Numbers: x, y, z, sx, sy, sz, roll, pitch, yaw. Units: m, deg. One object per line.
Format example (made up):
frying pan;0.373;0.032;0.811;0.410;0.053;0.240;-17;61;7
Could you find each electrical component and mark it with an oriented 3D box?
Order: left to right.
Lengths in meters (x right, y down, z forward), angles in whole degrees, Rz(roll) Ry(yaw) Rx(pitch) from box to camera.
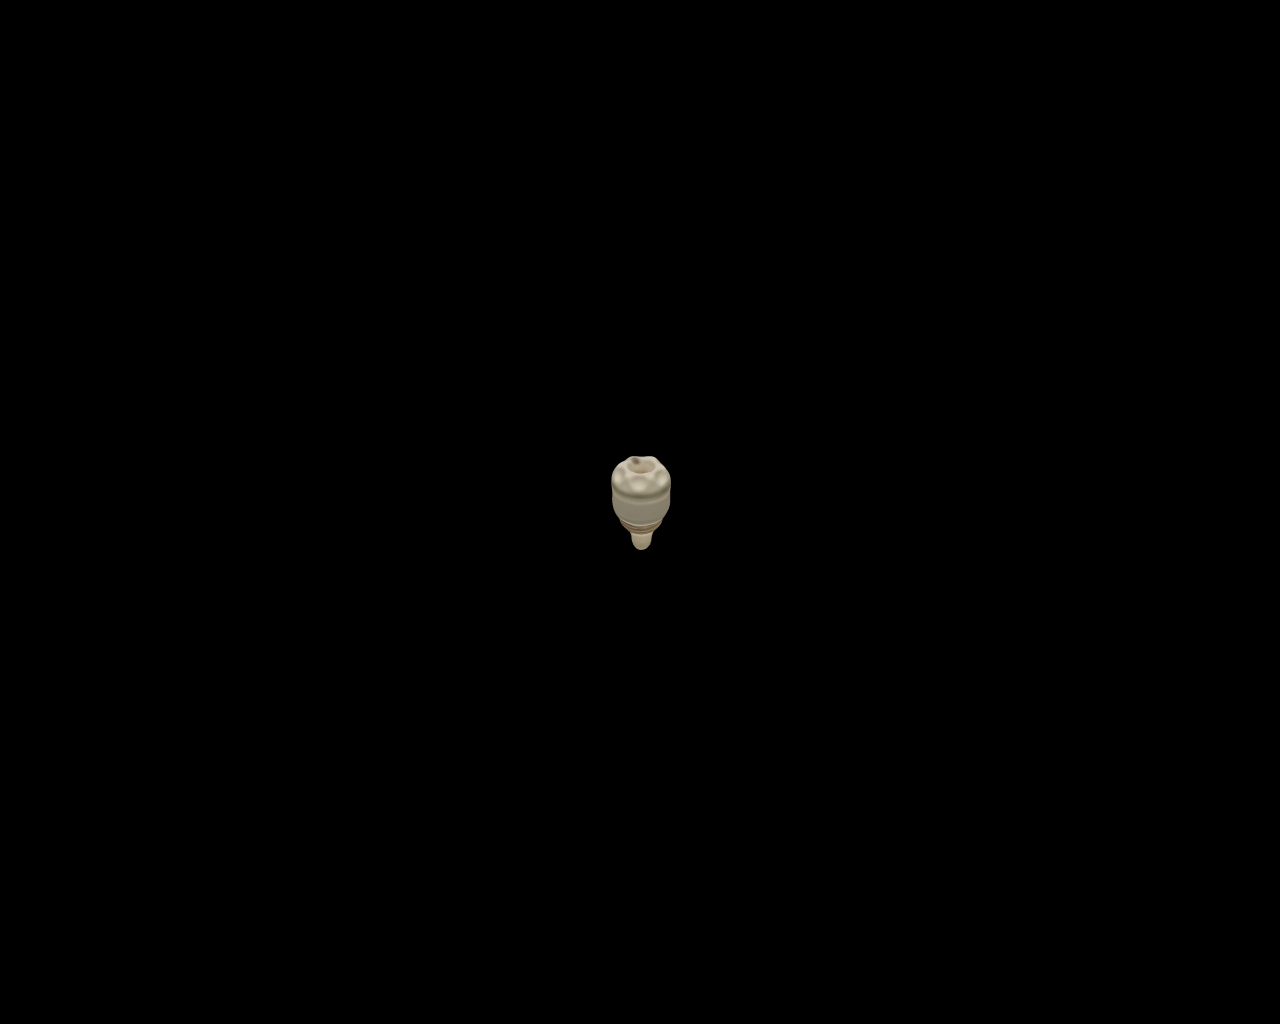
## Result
electrical component;0.001;-0.003;0.650;0.035;0.061;0.035;0;34;0
